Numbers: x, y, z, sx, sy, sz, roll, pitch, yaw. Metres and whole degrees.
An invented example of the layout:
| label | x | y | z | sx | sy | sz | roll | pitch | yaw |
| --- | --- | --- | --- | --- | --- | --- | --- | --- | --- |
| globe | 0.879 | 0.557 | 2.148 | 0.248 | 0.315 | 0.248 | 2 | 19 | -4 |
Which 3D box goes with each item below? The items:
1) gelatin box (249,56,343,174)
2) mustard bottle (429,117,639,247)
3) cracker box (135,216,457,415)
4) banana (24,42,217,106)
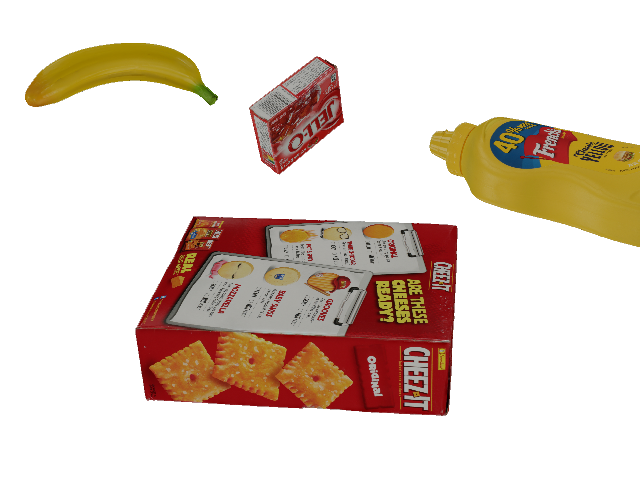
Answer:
| label | x | y | z | sx | sy | sz | roll | pitch | yaw |
| --- | --- | --- | --- | --- | --- | --- | --- | --- | --- |
| gelatin box | -0.020 | -0.115 | 0.979 | 0.030 | 0.089 | 0.073 | 38 | -24 | 29 |
| mustard bottle | 0.167 | -0.051 | 0.780 | 0.192 | 0.058 | 0.096 | 18 | 36 | 30 |
| cracker box | -0.009 | 0.051 | 0.785 | 0.214 | 0.072 | 0.164 | 2 | 30 | 8 |
| banana | -0.197 | -0.164 | 1.045 | 0.197 | 0.070 | 0.037 | -7 | -39 | -31 |
